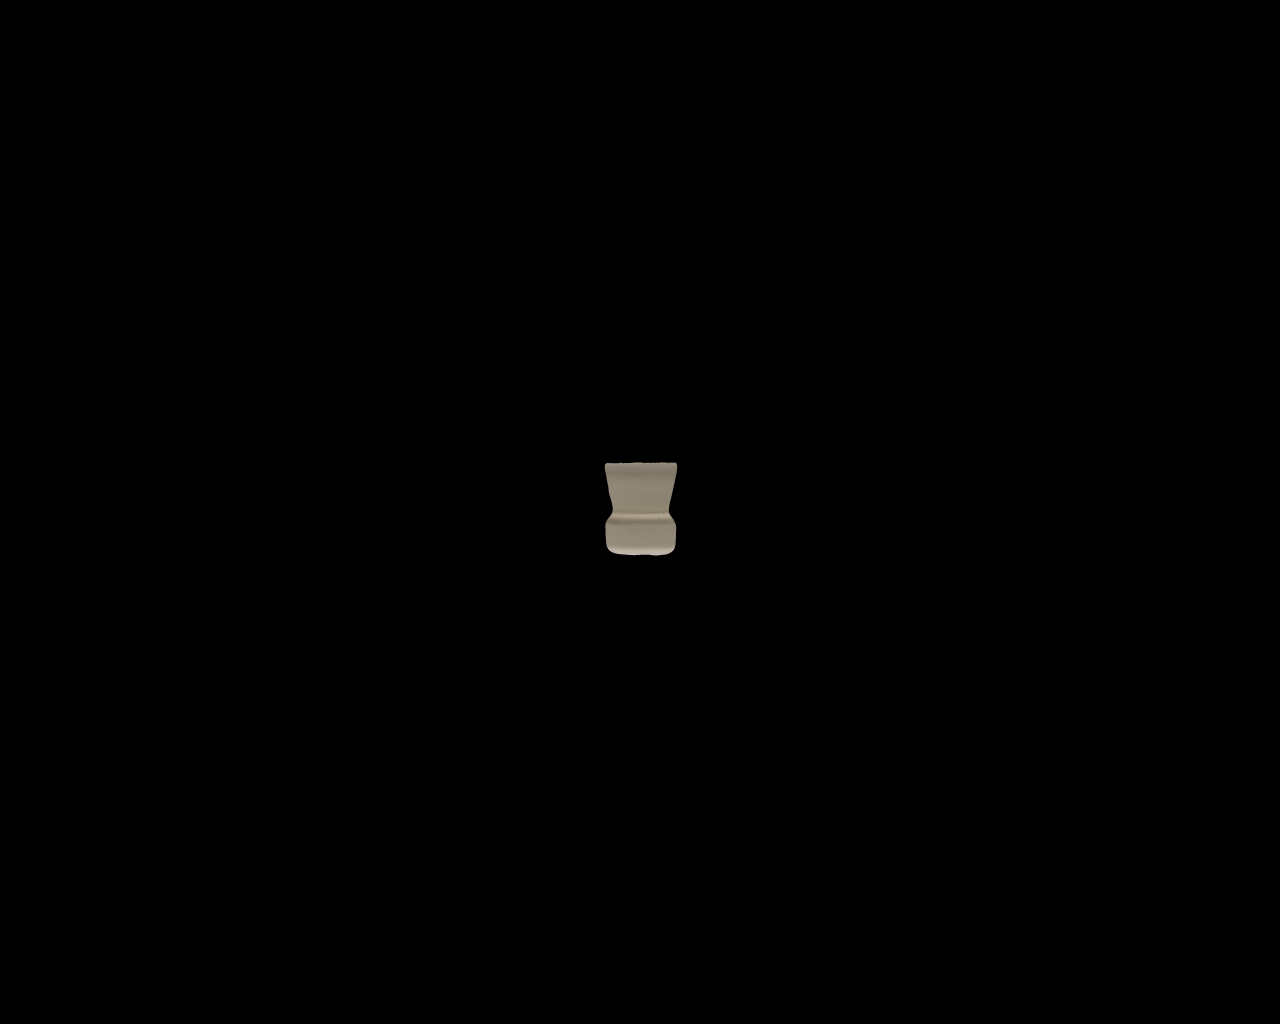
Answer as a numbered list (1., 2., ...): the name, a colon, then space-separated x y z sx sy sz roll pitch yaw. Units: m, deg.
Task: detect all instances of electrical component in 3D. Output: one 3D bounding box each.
1. electrical component: 0.001 -0.003 0.650 0.045 0.055 0.045 0 2 0
